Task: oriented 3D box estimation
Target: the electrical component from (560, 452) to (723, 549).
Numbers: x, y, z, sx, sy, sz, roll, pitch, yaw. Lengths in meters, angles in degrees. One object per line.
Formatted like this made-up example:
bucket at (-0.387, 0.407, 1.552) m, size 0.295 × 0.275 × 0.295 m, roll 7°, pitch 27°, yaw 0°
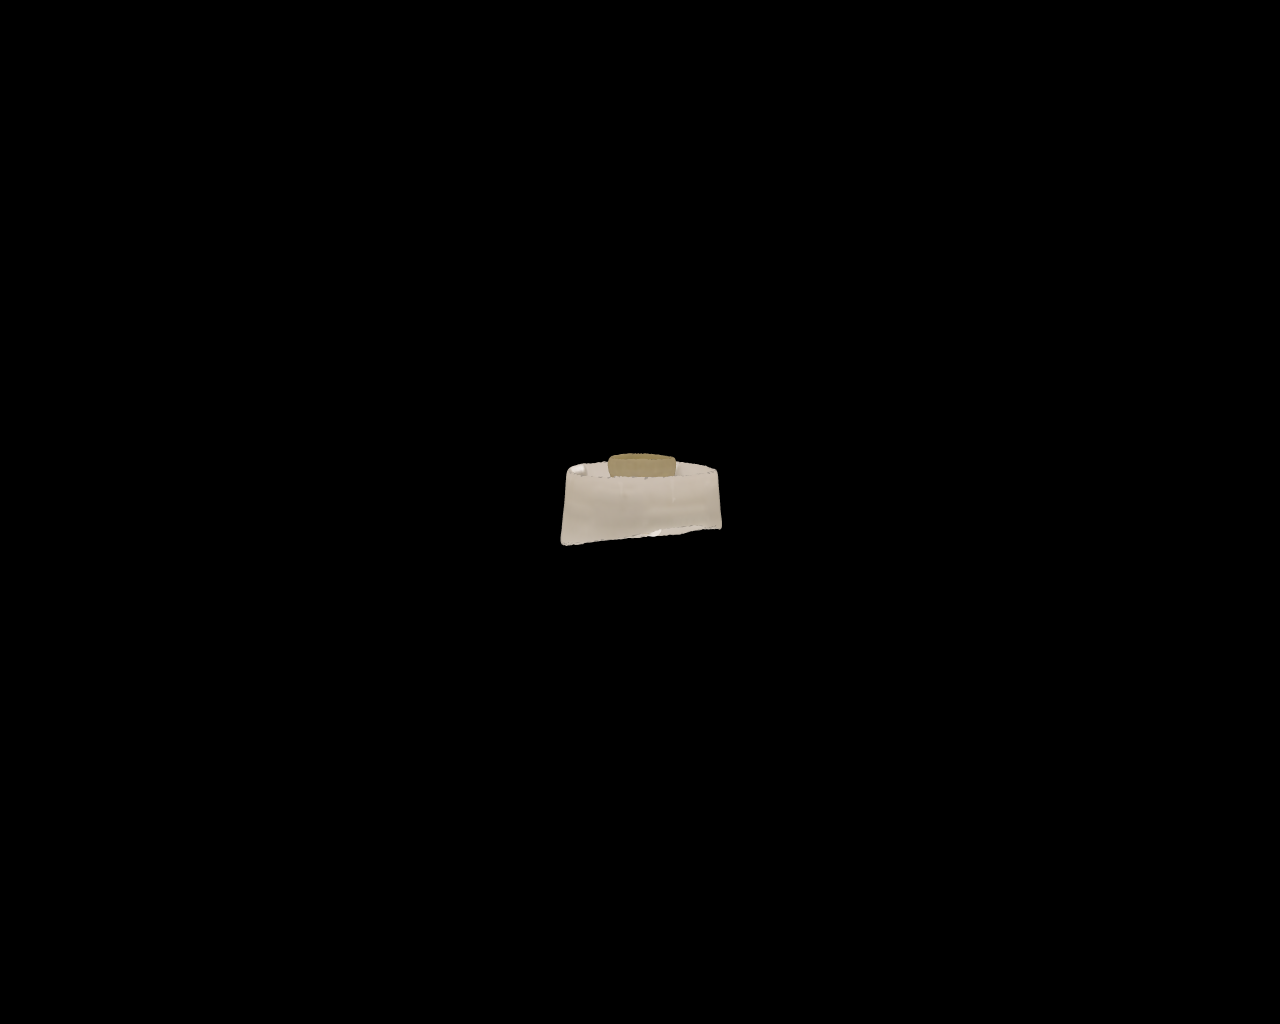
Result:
electrical component at (0.001, -0.003, 0.650) m, size 0.099 × 0.064 × 0.099 m, roll 0°, pitch 9°, yaw 0°
